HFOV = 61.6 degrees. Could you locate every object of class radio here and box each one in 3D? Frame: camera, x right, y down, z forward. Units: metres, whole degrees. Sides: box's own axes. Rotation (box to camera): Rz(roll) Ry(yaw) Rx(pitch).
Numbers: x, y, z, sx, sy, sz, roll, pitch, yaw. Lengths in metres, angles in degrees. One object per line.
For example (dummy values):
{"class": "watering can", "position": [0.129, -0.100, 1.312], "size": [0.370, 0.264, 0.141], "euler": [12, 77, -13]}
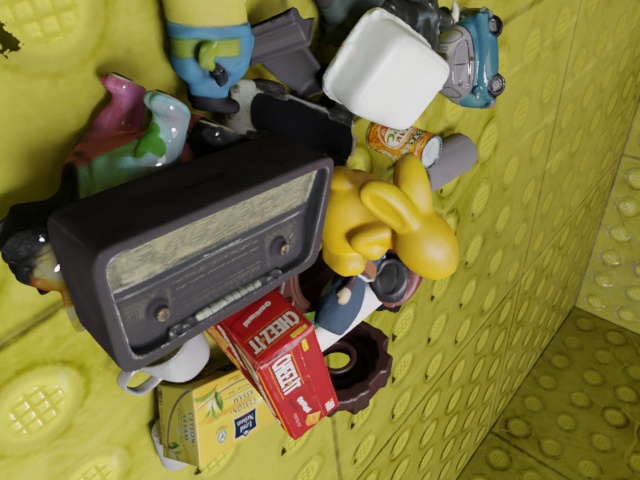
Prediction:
{"class": "radio", "position": [-0.094, 0.003, 0.458], "size": [0.229, 0.073, 0.131], "euler": [-28, 139, -38]}

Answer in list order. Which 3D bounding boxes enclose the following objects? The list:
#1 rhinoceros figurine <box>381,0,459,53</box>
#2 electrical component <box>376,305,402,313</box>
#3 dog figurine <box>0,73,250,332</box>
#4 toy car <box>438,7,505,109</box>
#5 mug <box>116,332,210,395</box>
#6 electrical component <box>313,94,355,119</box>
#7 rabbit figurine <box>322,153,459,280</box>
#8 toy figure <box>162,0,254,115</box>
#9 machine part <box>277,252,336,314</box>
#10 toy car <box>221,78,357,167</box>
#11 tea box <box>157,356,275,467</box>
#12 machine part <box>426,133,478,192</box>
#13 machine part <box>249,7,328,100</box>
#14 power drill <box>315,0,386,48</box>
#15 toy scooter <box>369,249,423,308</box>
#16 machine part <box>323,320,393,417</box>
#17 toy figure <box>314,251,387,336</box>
{"class": "rhinoceros figurine", "position": [0.123, -0.299, 0.746], "size": [0.190, 0.073, 0.112], "euler": [-18, 115, -45]}
{"class": "electrical component", "position": [0.134, 0.068, 1.015], "size": [0.115, 0.058, 0.134], "euler": [13, 101, -58]}
{"class": "dog figurine", "position": [-0.174, -0.028, 0.490], "size": [0.191, 0.109, 0.219], "euler": [19, 100, -59]}
{"class": "toy car", "position": [0.230, -0.286, 0.869], "size": [0.103, 0.109, 0.161], "euler": [-20, 121, -24]}
{"class": "mug", "position": [-0.175, 0.132, 0.617], "size": [0.109, 0.081, 0.107], "euler": [-57, 156, -18]}
{"class": "electrical component", "position": [0.035, -0.188, 0.716], "size": [0.102, 0.045, 0.078], "euler": [16, 97, -56]}
{"class": "rabbit figurine", "position": [0.089, -0.023, 0.634], "size": [0.122, 0.173, 0.162], "euler": [-36, 142, -30]}
{"class": "toy figure", "position": [-0.105, -0.206, 0.483], "size": [0.089, 0.082, 0.180], "euler": [-27, 135, -44]}
{"class": "machine part", "position": [-0.002, -0.002, 0.756], "size": [0.201, 0.087, 0.200], "euler": [-1, 113, -52]}
{"class": "toy car", "position": [-0.029, -0.132, 0.633], "size": [0.201, 0.056, 0.073], "euler": [8, 91, -46]}
{"class": "tea box", "position": [-0.126, 0.213, 0.710], "size": [0.169, 0.068, 0.098], "euler": [-13, 98, -58]}
{"class": "machine part", "position": [0.210, -0.134, 0.963], "size": [0.243, 0.079, 0.079], "euler": [-29, 134, -42]}
{"class": "machine part", "position": [-0.031, -0.204, 0.600], "size": [0.138, 0.084, 0.039], "euler": [33, 41, -66]}
{"class": "power drill", "position": [0.018, -0.328, 0.568], "size": [0.232, 0.086, 0.207], "euler": [-57, 150, -7]}
{"class": "toy scooter", "position": [0.133, 0.014, 0.831], "size": [0.135, 0.075, 0.183], "euler": [19, 81, -65]}
{"class": "machine part", "position": [0.026, 0.193, 0.853], "size": [0.179, 0.180, 0.056], "euler": [-39, 141, -33]}
{"class": "toy figure", "position": [0.046, 0.054, 0.729], "size": [0.058, 0.064, 0.154], "euler": [34, 77, -19]}
